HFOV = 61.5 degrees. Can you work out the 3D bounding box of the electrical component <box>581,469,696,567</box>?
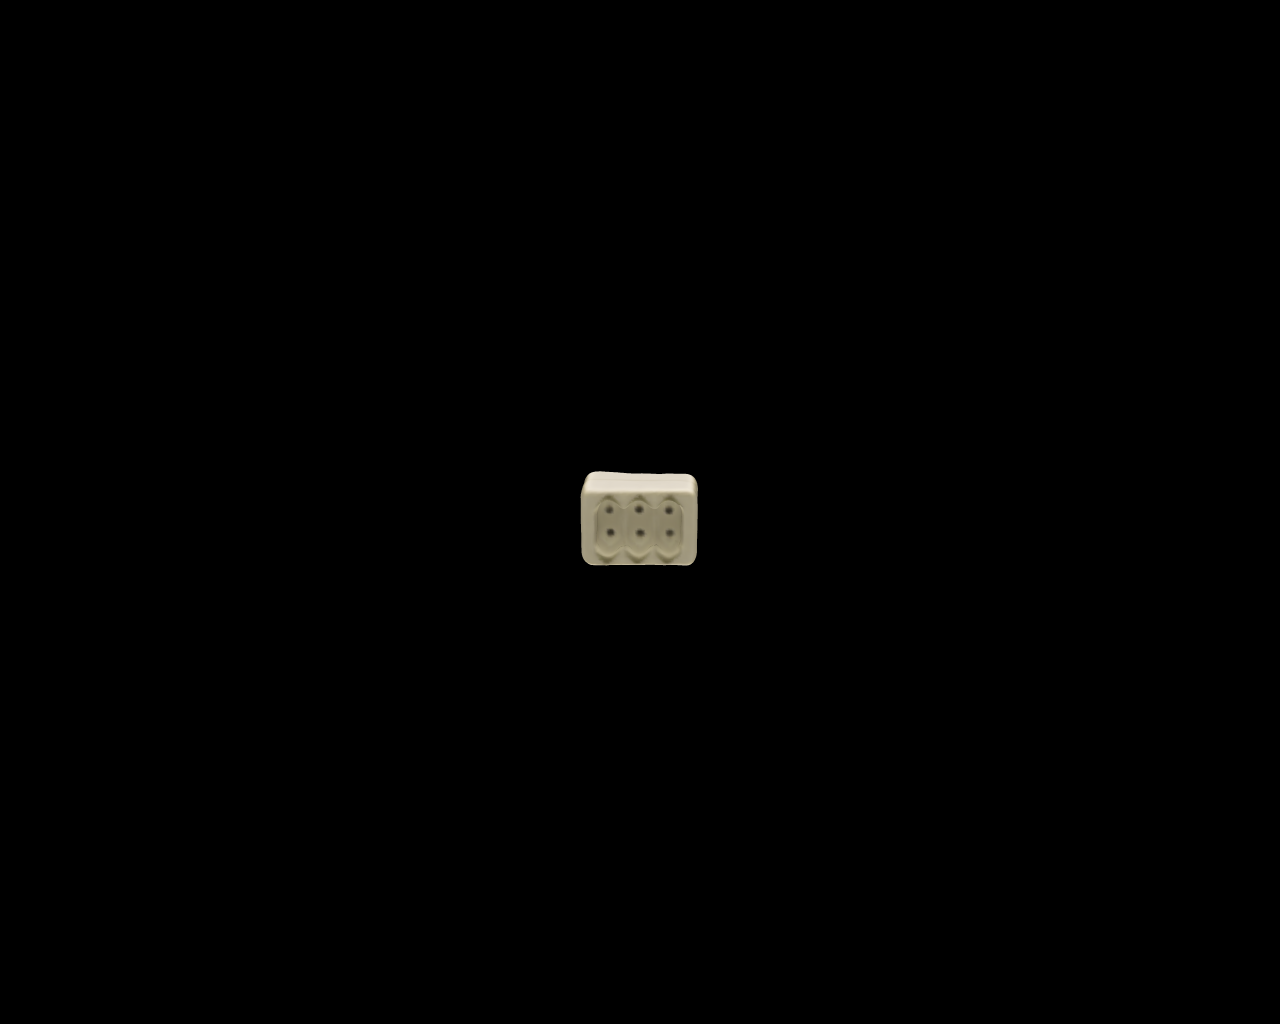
[{"bbox_3d":[0.001,-0.003,0.650,0.066,0.047,0.077,1,20,2],"label":"electrical component"}]
